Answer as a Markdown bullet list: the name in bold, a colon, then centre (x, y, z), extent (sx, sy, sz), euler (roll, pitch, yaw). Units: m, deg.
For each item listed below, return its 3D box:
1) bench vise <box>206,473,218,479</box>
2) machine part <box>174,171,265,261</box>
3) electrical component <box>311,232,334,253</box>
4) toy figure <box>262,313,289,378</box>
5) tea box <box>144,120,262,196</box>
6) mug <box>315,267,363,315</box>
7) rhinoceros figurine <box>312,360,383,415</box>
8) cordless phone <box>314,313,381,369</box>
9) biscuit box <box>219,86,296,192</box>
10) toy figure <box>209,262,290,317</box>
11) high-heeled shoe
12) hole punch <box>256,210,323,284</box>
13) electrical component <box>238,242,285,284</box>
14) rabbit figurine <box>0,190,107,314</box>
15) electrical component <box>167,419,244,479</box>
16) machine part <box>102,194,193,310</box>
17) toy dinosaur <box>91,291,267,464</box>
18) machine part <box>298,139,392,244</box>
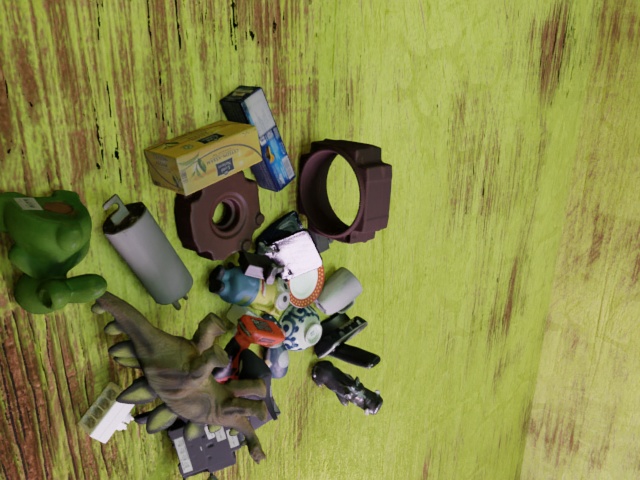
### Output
- **bench vise**: centre (-0.272, 0.557, 1.042), extent (0.240, 0.129, 0.223), euler (-46, 117, -3)
- **machine part**: centre (-0.182, -0.049, 0.987), extent (0.179, 0.056, 0.179), euler (-19, 116, -43)
- **electrical component**: centre (-0.003, -0.004, 1.227), extent (0.094, 0.021, 0.063), euler (-27, 109, -49)
- **toy figure**: centre (-0.101, 0.231, 1.188), extent (0.064, 0.058, 0.154), euler (-80, 166, -66)
- **tea box**: centre (-0.193, -0.143, 0.906), extent (0.169, 0.098, 0.068), euler (-33, 127, -40)
- **mug**: centre (0.040, 0.136, 1.304), extent (0.107, 0.081, 0.109), euler (-37, 134, -20)
- **rhinoceros figurine**: centre (0.069, 0.362, 1.335), extent (0.073, 0.190, 0.112), euler (-52, 163, -24)
- **cordless phone**: centre (0.089, 0.249, 1.312), extent (0.146, 0.184, 0.088), euler (-24, 117, -42)
- **biscuit box**: centre (-0.112, -0.186, 1.011), extent (0.059, 0.063, 0.202), euler (-46, 135, -29)
- **toy figure**: centre (-0.139, 0.097, 1.069), extent (0.180, 0.089, 0.082), euler (19, 84, -38)
- **high-heeled shoe**: centre (-0.139, 0.301, 1.078), extent (0.086, 0.248, 0.145), euler (-24, 79, -26)
- **hole punch**: centre (-0.069, 0.014, 1.130), extent (0.116, 0.092, 0.142), euler (-23, 130, 0)
- **electrical component**: centre (-0.113, 0.042, 1.034), extent (0.078, 0.102, 0.045), euler (21, 110, -27)
- **rabbit figurine**: centre (-0.368, 0.033, 0.747), extent (0.121, 0.159, 0.170), euler (-17, 132, -56)
- **electrical component**: centre (-0.218, 0.389, 1.048), extent (0.134, 0.058, 0.114), euler (-14, 99, -13)
- **machine part**: centre (-0.279, 0.024, 0.884), extent (0.079, 0.079, 0.242), euler (-47, 133, -28)
- **toy dinosaur**: centre (-0.236, 0.216, 0.887), extent (0.199, 0.105, 0.470), euler (-30, 109, 6)
- **machine part**: centre (0.046, -0.102, 1.116), extent (0.087, 0.202, 0.200), euler (-14, 114, -44)
